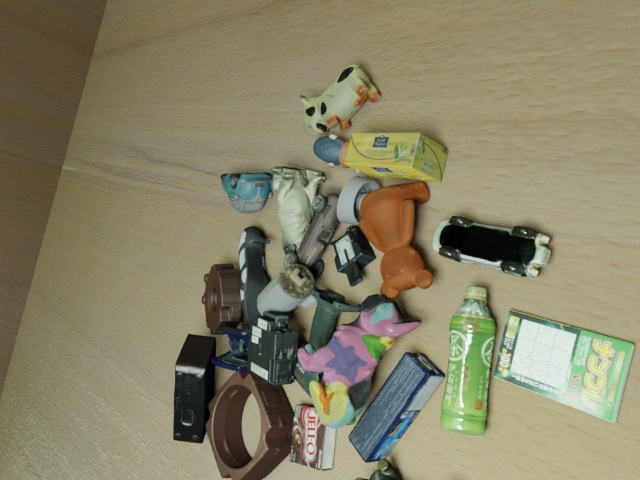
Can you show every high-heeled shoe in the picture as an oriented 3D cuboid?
[{"bbox_3d":[-0.171,0.089,1.289,0.145,0.086,0.248,4,82,56],"label":"high-heeled shoe"}]

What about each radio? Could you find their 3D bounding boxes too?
[{"bbox_3d":[-0.290,0.346,1.243,0.131,0.073,0.229,-85,1,-67],"label":"radio"}]

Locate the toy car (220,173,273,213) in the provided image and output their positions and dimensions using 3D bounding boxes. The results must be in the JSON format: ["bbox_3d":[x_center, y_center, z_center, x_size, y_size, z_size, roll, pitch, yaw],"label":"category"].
[{"bbox_3d":[-0.187,-0.118,1.345,0.162,0.109,0.102,7,100,55],"label":"toy car"}]

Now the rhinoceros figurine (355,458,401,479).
[{"bbox_3d":[0.128,0.442,0.851,0.073,0.112,0.190,-37,35,-1],"label":"rhinoceros figurine"}]

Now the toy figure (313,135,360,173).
[{"bbox_3d":[0.050,-0.187,1.149,0.155,0.064,0.058,24,59,42],"label":"toy figure"}]

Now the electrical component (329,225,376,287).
[{"bbox_3d":[0.069,0.037,1.070,0.075,0.047,0.119,-42,52,30],"label":"electrical component"}]

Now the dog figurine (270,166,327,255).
[{"bbox_3d":[-0.061,-0.064,1.210,0.172,0.121,0.190,-105,22,-73],"label":"dog figurine"}]

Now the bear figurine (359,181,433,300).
[{"bbox_3d":[0.149,0.000,0.971,0.120,0.132,0.196,-30,76,38],"label":"bear figurine"}]

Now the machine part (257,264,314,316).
[{"bbox_3d":[-0.075,0.113,1.127,0.243,0.079,0.079,132,136,-57],"label":"machine part"}]

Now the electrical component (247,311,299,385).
[{"bbox_3d":[-0.096,0.214,1.088,0.115,0.058,0.134,11,97,53],"label":"electrical component"}]

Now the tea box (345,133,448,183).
[{"bbox_3d":[0.142,-0.156,1.016,0.170,0.098,0.068,13,88,49],"label":"tea box"}]

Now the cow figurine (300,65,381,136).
[{"bbox_3d":[0.029,-0.303,1.185,0.195,0.085,0.127,-41,58,33],"label":"cow figurine"}]

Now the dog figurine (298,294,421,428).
[{"bbox_3d":[0.081,0.202,0.927,0.219,0.108,0.191,-23,76,9],"label":"dog figurine"}]

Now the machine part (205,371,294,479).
[{"bbox_3d":[-0.151,0.400,1.165,0.201,0.087,0.201,-50,48,22],"label":"machine part"}]

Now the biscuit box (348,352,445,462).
[{"bbox_3d":[0.128,0.289,0.926,0.063,0.059,0.202,45,111,42],"label":"biscuit box"}]

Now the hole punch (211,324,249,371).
[{"bbox_3d":[-0.169,0.248,1.203,0.142,0.115,0.092,-3,70,44],"label":"hole punch"}]

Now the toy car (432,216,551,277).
[{"bbox_3d":[0.272,0.009,0.865,0.202,0.056,0.073,15,83,46],"label":"toy car"}]

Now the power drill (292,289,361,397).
[{"bbox_3d":[0.019,0.212,1.058,0.232,0.086,0.207,25,104,49],"label":"power drill"}]

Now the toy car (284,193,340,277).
[{"bbox_3d":[-0.002,-0.003,1.125,0.053,0.089,0.202,39,106,49],"label":"toy car"}]

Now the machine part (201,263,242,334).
[{"bbox_3d":[-0.243,0.145,1.320,0.179,0.056,0.179,-7,82,63],"label":"machine part"}]
